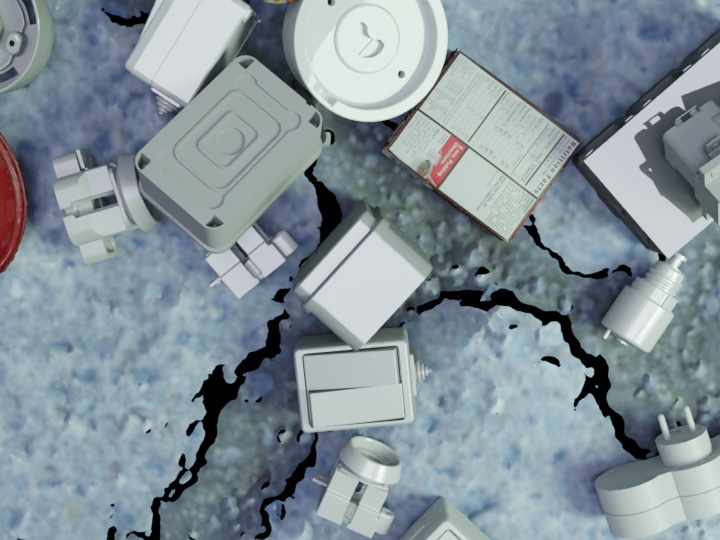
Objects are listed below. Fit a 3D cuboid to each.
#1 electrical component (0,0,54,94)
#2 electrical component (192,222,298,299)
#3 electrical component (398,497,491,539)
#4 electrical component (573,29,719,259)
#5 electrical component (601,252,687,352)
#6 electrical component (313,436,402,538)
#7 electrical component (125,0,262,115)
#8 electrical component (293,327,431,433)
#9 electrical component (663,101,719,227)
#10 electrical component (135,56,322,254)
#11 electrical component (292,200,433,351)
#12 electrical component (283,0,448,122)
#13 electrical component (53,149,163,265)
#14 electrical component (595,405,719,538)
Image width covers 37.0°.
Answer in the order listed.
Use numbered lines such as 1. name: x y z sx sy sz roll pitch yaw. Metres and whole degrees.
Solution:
1. electrical component: -0.263 -0.169 0.744 0.099 0.064 0.099 0 96 2
2. electrical component: -0.087 -0.018 0.767 0.066 0.048 0.055 -39 101 5
3. electrical component: 0.074 0.224 0.780 0.096 0.061 0.061 43 95 -3
4. electrical component: 0.234 -0.092 0.741 0.150 0.061 0.089 -41 94 5
5. electrical component: 0.206 0.022 0.765 0.040 0.040 0.078 32 96 -2
6. electrical component: 0.000 0.155 0.783 0.066 0.048 0.055 24 104 -1
7. electrical component: -0.121 -0.154 0.744 0.061 0.061 0.096 33 96 -2
8. electrical component: 0.003 0.078 0.766 0.096 0.061 0.061 -5 96 2
9. electrical component: 0.224 -0.067 0.675 0.042 0.081 0.063 -37 65 4
10. electrical component: -0.086 -0.076 0.722 0.078 0.057 0.113 40 74 7
11. electrical component: 0.000 0.000 0.732 0.057 0.113 0.078 42 96 -6
12. electrical component: -0.001 -0.159 0.736 0.108 0.060 0.108 -5 107 -18
13. electrical component: -0.175 -0.050 0.759 0.057 0.058 0.078 -16 95 6
14. electrical component: 0.235 0.134 0.771 0.138 0.052 0.073 -19 95 3
